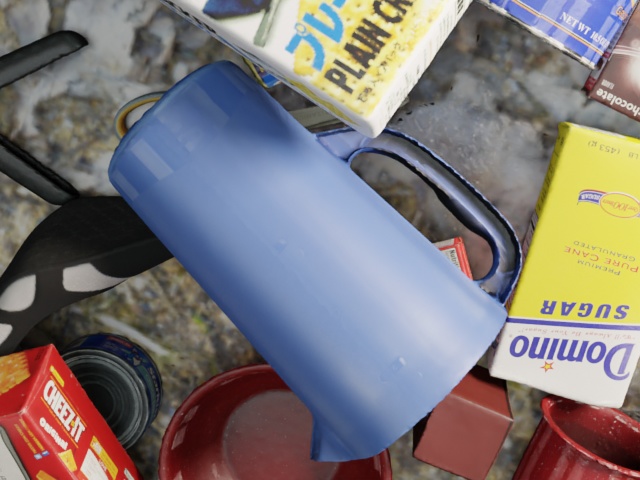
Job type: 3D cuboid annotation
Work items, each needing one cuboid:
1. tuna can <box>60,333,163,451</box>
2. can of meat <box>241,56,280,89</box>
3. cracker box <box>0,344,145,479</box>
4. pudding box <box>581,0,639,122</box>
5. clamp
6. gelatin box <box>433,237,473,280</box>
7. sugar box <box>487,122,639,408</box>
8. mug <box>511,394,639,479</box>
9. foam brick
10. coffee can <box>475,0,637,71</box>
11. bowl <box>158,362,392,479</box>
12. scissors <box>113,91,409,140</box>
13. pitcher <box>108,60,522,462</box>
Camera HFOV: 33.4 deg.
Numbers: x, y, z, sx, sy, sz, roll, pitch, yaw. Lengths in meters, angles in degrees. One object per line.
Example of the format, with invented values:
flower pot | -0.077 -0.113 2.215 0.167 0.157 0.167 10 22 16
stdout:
tuna can | -0.160 0.113 0.774 0.086 0.033 0.086 2 103 7
can of meat | -0.020 -0.158 0.684 0.084 0.057 0.102 -25 98 14
cracker box | -0.244 0.170 0.742 0.214 0.072 0.164 -14 124 18
pudding box | 0.236 -0.108 0.672 0.113 0.039 0.090 26 105 1
clamp | -0.240 -0.079 0.731 0.171 0.039 0.120 -3 99 -2
gelatin box | 0.064 0.044 0.733 0.089 0.030 0.073 -15 99 11
sugar box | 0.179 0.018 0.705 0.093 0.048 0.176 15 103 3
mug | 0.185 0.164 0.723 0.117 0.093 0.081 9 113 -32
foam brick | 0.095 0.119 0.721 0.051 0.078 0.053 22 105 0
coffee can | 0.157 -0.187 0.631 0.103 0.102 0.140 31 105 -1
bowl | -0.030 0.156 0.754 0.162 0.055 0.162 1 101 4
scissors | -0.043 -0.058 0.730 0.202 0.016 0.096 5 105 6
pitcher | -0.004 0.001 0.659 0.243 0.149 0.145 46 133 1
